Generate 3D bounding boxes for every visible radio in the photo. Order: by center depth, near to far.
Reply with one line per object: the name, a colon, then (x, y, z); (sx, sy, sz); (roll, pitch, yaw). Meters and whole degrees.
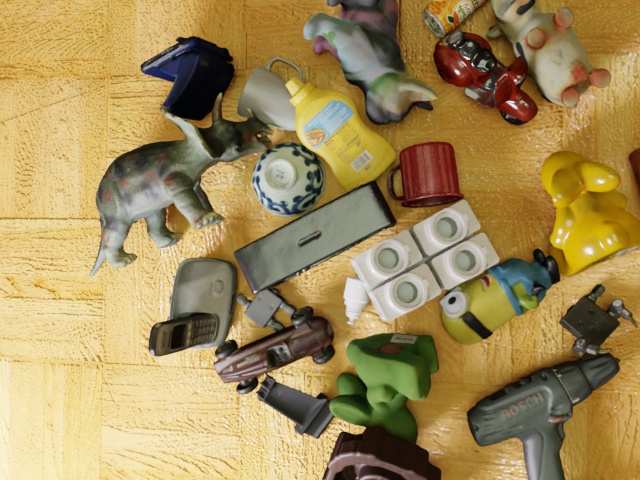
radio: (-0.002, -0.002, 0.804); (0.230, 0.131, 0.073); (-26, 85, 8)

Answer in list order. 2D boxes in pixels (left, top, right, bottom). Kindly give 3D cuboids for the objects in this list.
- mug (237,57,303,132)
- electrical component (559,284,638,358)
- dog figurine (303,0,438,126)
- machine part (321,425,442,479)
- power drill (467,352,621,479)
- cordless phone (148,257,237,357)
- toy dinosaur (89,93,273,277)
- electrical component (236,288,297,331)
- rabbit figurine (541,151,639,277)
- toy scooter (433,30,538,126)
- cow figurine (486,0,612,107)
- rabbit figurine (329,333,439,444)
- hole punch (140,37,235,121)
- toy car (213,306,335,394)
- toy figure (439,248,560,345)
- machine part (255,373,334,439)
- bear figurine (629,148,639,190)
mug: (-0.061, -0.225, 0.849); (0.107, 0.081, 0.109); (27, 88, -4)
electrical component: (0.393, 0.118, 0.764); (0.102, 0.045, 0.078); (-38, 67, -5)
dog figurine: (0.097, -0.284, 0.808); (0.219, 0.108, 0.191); (36, 92, 4)
machine part: (0.090, 0.351, 0.785); (0.180, 0.056, 0.179); (9, 122, 15)
power drill: (0.344, 0.287, 0.766); (0.232, 0.086, 0.207); (-19, 90, 7)
cordless phone: (-0.203, 0.098, 0.811); (0.089, 0.184, 0.146); (9, 91, 14)
toy dinosaur: (-0.266, -0.080, 0.837); (0.405, 0.131, 0.192); (-22, 92, 20)
electrical component: (-0.089, 0.106, 0.872); (0.094, 0.021, 0.063); (35, 95, 8)
rabbit figurine: (0.357, -0.050, 0.747); (0.122, 0.162, 0.173); (-24, 67, 21)
toy scooter: (0.239, -0.239, 0.765); (0.184, 0.135, 0.075); (42, 98, 9)
cow figurine: (0.315, -0.283, 0.770); (0.085, 0.127, 0.195); (-37, 98, 8)
rabbit figurine: (0.095, 0.235, 0.795); (0.159, 0.121, 0.170); (-1, 104, 13)
hole punch: (-0.199, -0.251, 0.846); (0.116, 0.142, 0.092); (-24, 84, 23)
toy car: (-0.074, 0.177, 0.844); (0.202, 0.053, 0.089); (-24, 107, 7)
toy figure: (0.261, 0.085, 0.783); (0.180, 0.082, 0.089); (-27, 83, 6)
machine part: (-0.037, 0.256, 0.833); (0.138, 0.039, 0.084); (37, 101, -20)
bear figurine: (0.547, -0.085, 0.718); (0.196, 0.120, 0.132); (-10, 84, 8)
